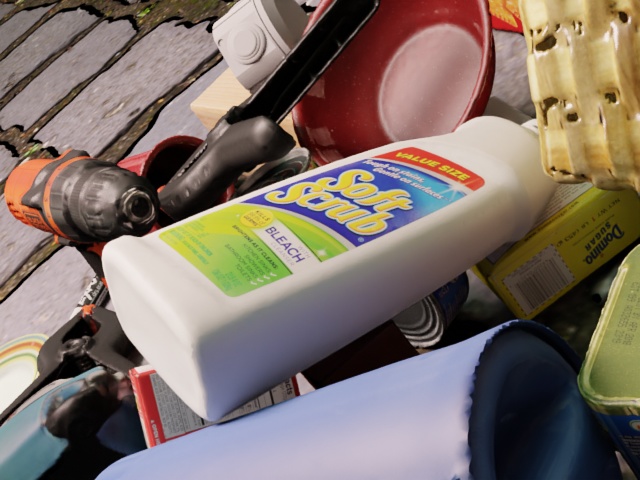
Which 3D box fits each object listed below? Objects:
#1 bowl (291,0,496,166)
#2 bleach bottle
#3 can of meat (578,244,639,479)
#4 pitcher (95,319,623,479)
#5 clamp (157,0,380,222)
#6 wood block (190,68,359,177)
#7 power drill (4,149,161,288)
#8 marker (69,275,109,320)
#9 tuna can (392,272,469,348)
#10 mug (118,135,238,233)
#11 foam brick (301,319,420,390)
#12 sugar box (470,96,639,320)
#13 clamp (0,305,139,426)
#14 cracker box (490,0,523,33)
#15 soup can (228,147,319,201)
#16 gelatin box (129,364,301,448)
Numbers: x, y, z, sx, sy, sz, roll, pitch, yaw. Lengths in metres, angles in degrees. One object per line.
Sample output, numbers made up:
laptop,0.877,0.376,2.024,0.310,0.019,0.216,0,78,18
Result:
bowl,0.056,-0.105,0.690,0.162,0.055,0.162,-12,72,40
bleach bottle,0.024,-0.007,0.545,0.250,0.068,0.103,-28,43,-24
can of meat,0.155,0.056,0.436,0.058,0.084,0.102,-9,39,42
pitcher,-0.002,0.126,0.456,0.243,0.149,0.145,-21,33,35
clamp,-0.044,-0.074,0.687,0.210,0.036,0.164,-34,20,51
wood block,-0.006,-0.097,0.850,0.090,0.090,0.206,-46,29,-16
power drill,-0.110,0.021,0.688,0.057,0.187,0.185,-46,27,-19
marker,-0.196,0.051,0.922,0.020,0.020,0.121,-18,34,33
tuna can,0.043,0.021,0.618,0.086,0.086,0.033,1,44,50
mug,-0.124,-0.041,0.916,0.117,0.093,0.082,-25,10,-38
foam brick,0.027,0.074,0.564,0.051,0.078,0.053,-42,29,-6
sugar box,0.114,-0.025,0.650,0.093,0.048,0.176,-36,24,2
clamp,-0.168,0.092,0.797,0.120,0.039,0.171,-10,25,8
cracker box,0.206,-0.234,0.832,0.164,0.072,0.214,-43,29,-9
soup can,-0.004,0.001,0.680,0.069,0.102,0.068,-33,23,16
gelatin box,-0.054,0.097,0.594,0.089,0.073,0.030,-14,4,-16
